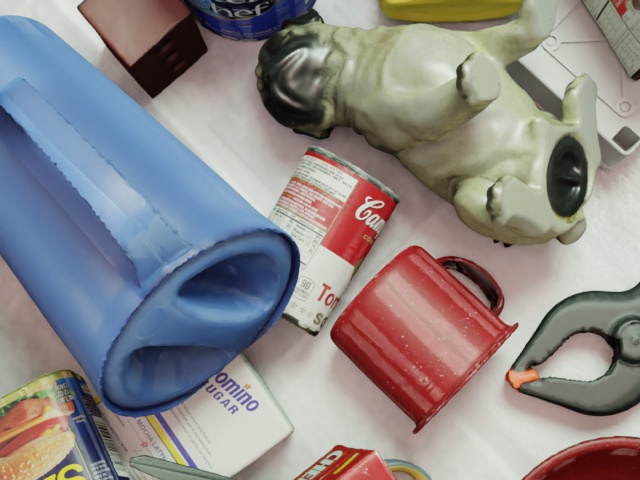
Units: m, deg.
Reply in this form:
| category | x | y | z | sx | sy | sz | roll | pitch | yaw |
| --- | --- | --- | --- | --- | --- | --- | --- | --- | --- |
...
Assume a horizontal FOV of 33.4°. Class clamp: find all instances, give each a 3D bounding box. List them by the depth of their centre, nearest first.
| category | x | y | z | sx | sy | sz | roll | pitch | yaw |
| --- | --- | --- | --- | --- | --- | --- | --- | --- | --- |
| clamp | 0.205 | 0.071 | 0.671 | 0.171 | 0.039 | 0.120 | -28 | 72 | 4 |

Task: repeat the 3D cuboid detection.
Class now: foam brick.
| category | x | y | z | sx | sy | sz | roll | pitch | yaw |
| --- | --- | --- | --- | --- | --- | --- | --- | --- | --- |
| foam brick | -0.111 | -0.135 | 0.683 | 0.053 | 0.078 | 0.051 | -41 | 83 | -3 |

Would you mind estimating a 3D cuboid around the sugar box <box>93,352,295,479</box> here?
| category | x | y | z | sx | sy | sz | roll | pitch | yaw |
| --- | --- | --- | --- | --- | --- | --- | --- | --- | --- |
| sugar box | -0.112 | 0.134 | 0.673 | 0.176 | 0.048 | 0.093 | -35 | 83 | -5 |

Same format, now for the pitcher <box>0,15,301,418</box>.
| category | x | y | z | sx | sy | sz | roll | pitch | yaw |
| --- | --- | --- | --- | --- | --- | --- | --- | --- | --- |
| pitcher | -0.136 | -0.030 | 0.612 | 0.243 | 0.144 | 0.149 | 44 | 124 | 26 |

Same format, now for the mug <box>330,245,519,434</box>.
| category | x | y | z | sx | sy | sz | roll | pitch | yaw |
| --- | --- | --- | --- | --- | --- | --- | --- | --- | --- |
| mug | 0.068 | 0.051 | 0.660 | 0.081 | 0.093 | 0.117 | 44 | 57 | 10 |

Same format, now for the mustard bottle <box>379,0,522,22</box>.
| category | x | y | z | sx | sy | sz | roll | pitch | yaw |
| --- | --- | --- | --- | --- | --- | --- | --- | --- | --- |
| mustard bottle | 0.083 | -0.242 | 0.698 | 0.096 | 0.058 | 0.191 | -2 | 84 | 1 |

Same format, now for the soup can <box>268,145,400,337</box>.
| category | x | y | z | sx | sy | sz | roll | pitch | yaw |
| --- | --- | --- | --- | --- | --- | --- | --- | --- | --- |
| soup can | -0.004 | 0.001 | 0.671 | 0.068 | 0.068 | 0.102 | 31 | 87 | 4 |

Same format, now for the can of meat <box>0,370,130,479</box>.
| category | x | y | z | sx | sy | sz | roll | pitch | yaw |
| --- | --- | --- | --- | --- | --- | --- | --- | --- | --- |
| can of meat | -0.168 | 0.136 | 0.623 | 0.102 | 0.057 | 0.084 | -28 | 73 | -1 |

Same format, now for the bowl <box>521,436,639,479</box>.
| category | x | y | z | sx | sy | sz | roll | pitch | yaw |
| --- | --- | --- | --- | --- | --- | --- | --- | --- | --- |
| bowl | 0.179 | 0.199 | 0.652 | 0.162 | 0.055 | 0.162 | 0 | 84 | 2 |

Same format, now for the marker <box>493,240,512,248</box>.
| category | x | y | z | sx | sy | sz | roll | pitch | yaw |
| --- | --- | --- | --- | --- | --- | --- | --- | --- | --- |
| marker | 0.100 | -0.051 | 0.698 | 0.020 | 0.020 | 0.121 | -24 | 84 | -1 |

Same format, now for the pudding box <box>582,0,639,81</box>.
| category | x | y | z | sx | sy | sz | roll | pitch | yaw |
| --- | --- | --- | --- | --- | --- | --- | --- | --- | --- |
| pudding box | 0.176 | -0.155 | 0.612 | 0.039 | 0.090 | 0.113 | -29 | 85 | 0 |

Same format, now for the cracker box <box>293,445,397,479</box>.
| category | x | y | z | sx | sy | sz | roll | pitch | yaw |
| --- | --- | --- | --- | --- | --- | --- | --- | --- | --- |
| cracker box | 0.017 | 0.251 | 0.607 | 0.164 | 0.072 | 0.213 | -35 | 96 | -20 |

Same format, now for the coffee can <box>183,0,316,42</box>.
| category | x | y | z | sx | sy | sz | roll | pitch | yaw |
| --- | --- | --- | --- | --- | --- | --- | --- | --- | --- |
| coffee can | -0.049 | -0.191 | 0.655 | 0.103 | 0.140 | 0.103 | 0 | 84 | 2 |

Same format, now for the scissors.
| category | x | y | z | sx | sy | sz | roll | pitch | yaw |
| --- | --- | --- | --- | --- | --- | --- | --- | --- | --- |
| scissors | -0.008 | 0.150 | 0.654 | 0.201 | 0.016 | 0.096 | 37 | 75 | -14 |
